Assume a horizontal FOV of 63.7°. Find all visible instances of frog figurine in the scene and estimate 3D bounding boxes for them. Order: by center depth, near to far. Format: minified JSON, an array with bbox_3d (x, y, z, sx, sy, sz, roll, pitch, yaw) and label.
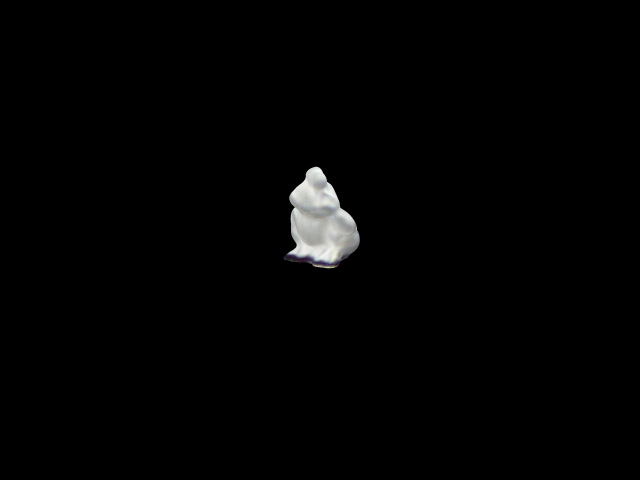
[{"bbox_3d":[0.003,-0.043,0.850,0.123,0.158,0.138,-6,13,-28],"label":"frog figurine"}]
